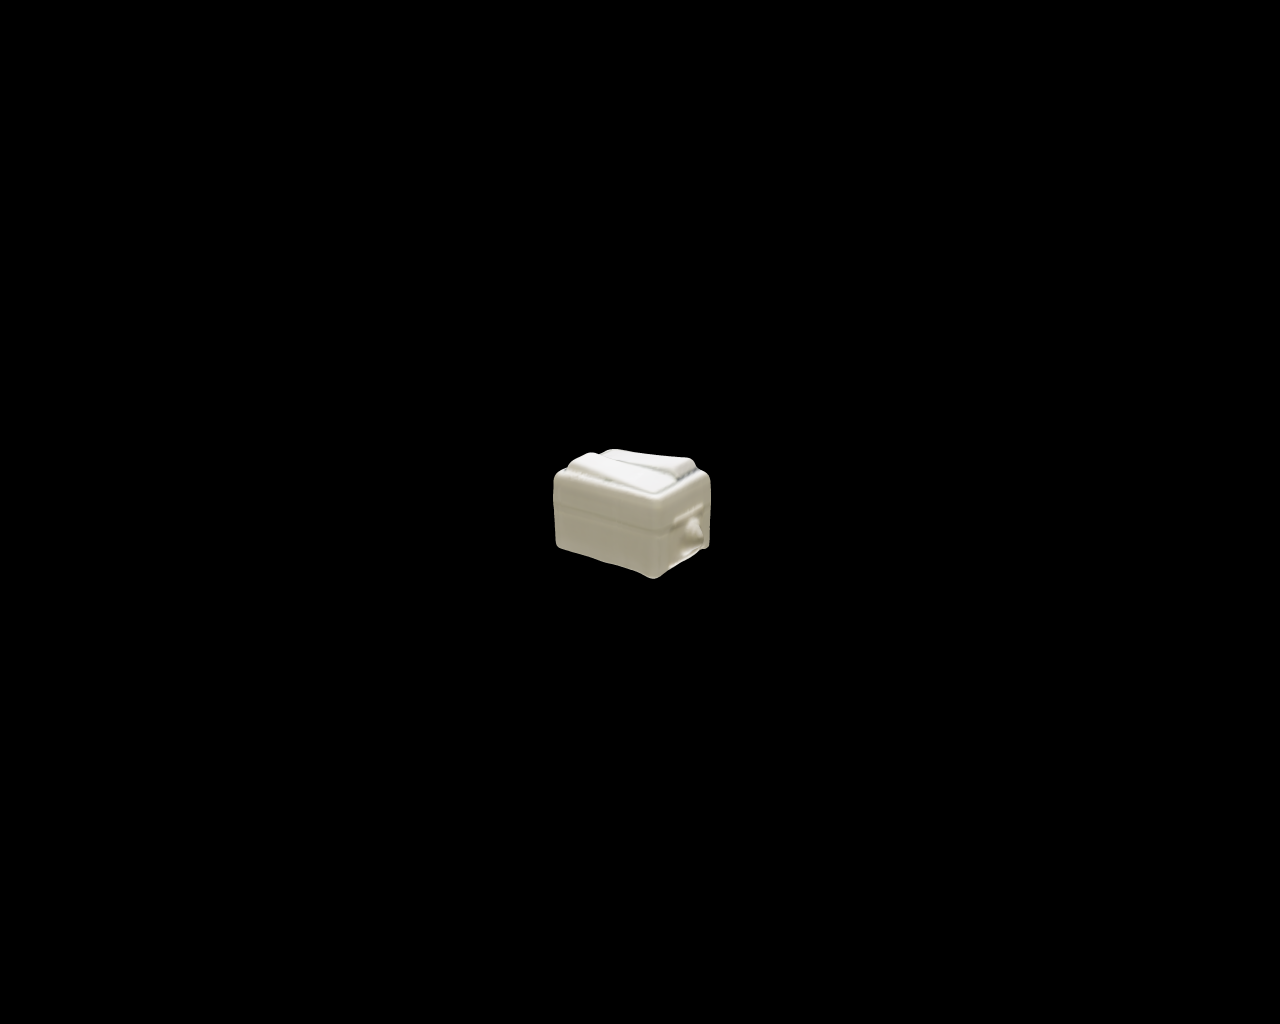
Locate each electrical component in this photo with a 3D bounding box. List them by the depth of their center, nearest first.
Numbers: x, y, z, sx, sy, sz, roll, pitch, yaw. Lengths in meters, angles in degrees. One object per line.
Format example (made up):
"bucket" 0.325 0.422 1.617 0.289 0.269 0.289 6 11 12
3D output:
"electrical component" 0.001 -0.003 0.650 0.096 0.061 0.062 16 27 34
